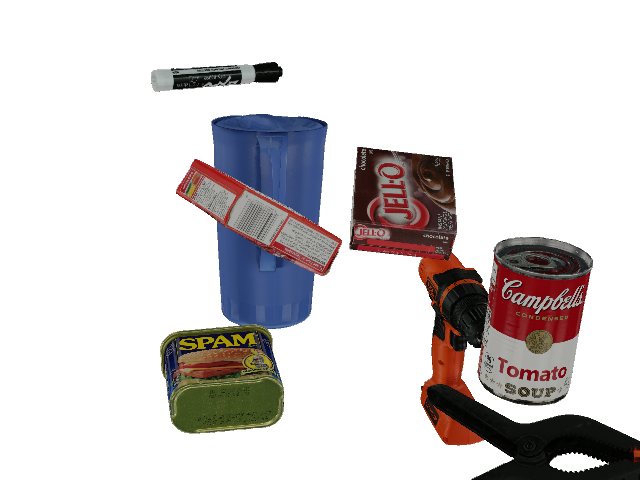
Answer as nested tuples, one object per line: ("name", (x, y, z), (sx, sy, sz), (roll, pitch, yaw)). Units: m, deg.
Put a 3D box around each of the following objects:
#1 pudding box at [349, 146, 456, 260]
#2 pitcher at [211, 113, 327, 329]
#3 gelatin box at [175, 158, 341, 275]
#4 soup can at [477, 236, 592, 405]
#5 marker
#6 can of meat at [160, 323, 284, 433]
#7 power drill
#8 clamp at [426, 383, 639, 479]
("pudding box", (0.073, -0.034, 0.955), (0.090, 0.039, 0.113), (7, 39, -2))
("pitcher", (-0.061, -0.022, 1.239), (0.145, 0.243, 0.148), (13, 19, 38))
("gelatin box", (-0.040, -0.015, 0.693), (0.089, 0.030, 0.073), (28, 2, -37))
("soup can", (0.150, 0.057, 0.757), (0.068, 0.102, 0.068), (4, 22, -2))
("marker", (-0.091, -0.147, 0.956), (0.121, 0.020, 0.020), (-8, 3, -23))
("can of meat", (-0.086, 0.121, 0.930), (0.102, 0.057, 0.084), (-4, 27, -10))
("power drill", (0.150, 0.122, 1.144), (0.057, 0.188, 0.184), (-4, 23, -8))
("clamp", (0.170, 0.192, 0.894), (0.210, 0.036, 0.164), (3, 40, 23))
